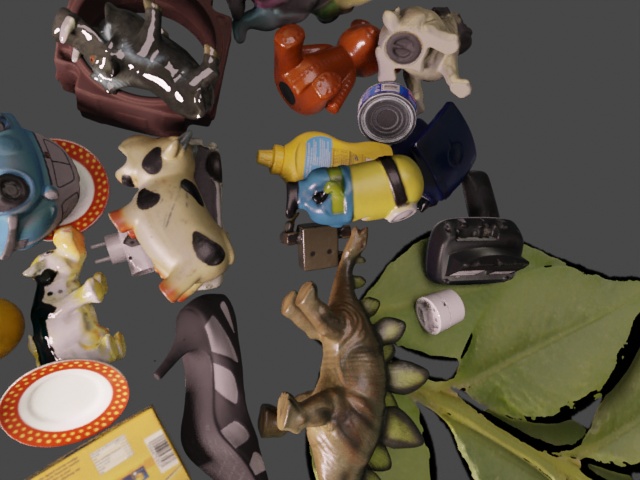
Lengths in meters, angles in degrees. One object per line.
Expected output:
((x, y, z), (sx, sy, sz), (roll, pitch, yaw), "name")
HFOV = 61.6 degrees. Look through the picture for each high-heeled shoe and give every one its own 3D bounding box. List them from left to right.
((-0.108, 0.190, 0.662), (0.248, 0.086, 0.145), (61, -144, -16), "high-heeled shoe")

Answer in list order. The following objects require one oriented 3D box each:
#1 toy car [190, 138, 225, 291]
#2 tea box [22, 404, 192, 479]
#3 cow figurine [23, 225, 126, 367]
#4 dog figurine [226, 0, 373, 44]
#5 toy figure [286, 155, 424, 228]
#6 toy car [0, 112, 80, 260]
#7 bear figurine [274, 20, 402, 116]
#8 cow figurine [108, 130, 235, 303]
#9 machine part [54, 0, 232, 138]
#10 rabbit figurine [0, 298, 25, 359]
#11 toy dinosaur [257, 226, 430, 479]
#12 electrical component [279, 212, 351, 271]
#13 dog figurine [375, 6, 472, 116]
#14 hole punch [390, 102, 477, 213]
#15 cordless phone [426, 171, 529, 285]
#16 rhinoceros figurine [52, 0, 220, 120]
((-0.160, -0.035, 0.690), (0.073, 0.056, 0.201), (-3, -103, -11), "toy car")
((-0.238, 0.267, 0.586), (0.170, 0.068, 0.098), (-27, -94, -20), "tea box")
((-0.292, 0.072, 0.612), (0.098, 0.068, 0.167), (-17, -90, -8), "cow figurine")
((-0.029, -0.368, 0.750), (0.219, 0.191, 0.108), (-14, -105, -4), "dog figurine")
((0.045, -0.063, 0.692), (0.180, 0.082, 0.089), (-1, -57, -5), "toy figure")
((-0.328, -0.063, 0.603), (0.103, 0.109, 0.161), (-5, -115, -41), "toy car")
((0.034, -0.260, 0.767), (0.196, 0.132, 0.120), (-33, -93, -15), "bear figurine")
((-0.168, -0.039, 0.617), (0.127, 0.085, 0.195), (-34, -97, -10), "cow figurine")
((-0.224, -0.245, 0.703), (0.201, 0.087, 0.201), (12, -107, -14), "machine part")
((-0.376, 0.126, 0.547), (0.122, 0.162, 0.173), (23, -127, 2), "rabbit figurine")
((0.032, 0.213, 0.668), (0.198, 0.105, 0.471), (14, -102, -18), "toy dinosaur")
((-0.003, -0.001, 0.739), (0.102, 0.045, 0.078), (-14, -70, -17), "electrical component")
((0.153, -0.305, 0.789), (0.172, 0.121, 0.190), (55, -143, -44), "dog figurine")
((0.176, -0.128, 0.802), (0.115, 0.092, 0.142), (44, -115, -8), "hole punch")
((0.222, -0.027, 0.807), (0.147, 0.088, 0.184), (-1, -114, -17), "cordless phone")
((-0.207, -0.208, 0.621), (0.190, 0.073, 0.112), (28, -98, -11), "rhinoceros figurine")
